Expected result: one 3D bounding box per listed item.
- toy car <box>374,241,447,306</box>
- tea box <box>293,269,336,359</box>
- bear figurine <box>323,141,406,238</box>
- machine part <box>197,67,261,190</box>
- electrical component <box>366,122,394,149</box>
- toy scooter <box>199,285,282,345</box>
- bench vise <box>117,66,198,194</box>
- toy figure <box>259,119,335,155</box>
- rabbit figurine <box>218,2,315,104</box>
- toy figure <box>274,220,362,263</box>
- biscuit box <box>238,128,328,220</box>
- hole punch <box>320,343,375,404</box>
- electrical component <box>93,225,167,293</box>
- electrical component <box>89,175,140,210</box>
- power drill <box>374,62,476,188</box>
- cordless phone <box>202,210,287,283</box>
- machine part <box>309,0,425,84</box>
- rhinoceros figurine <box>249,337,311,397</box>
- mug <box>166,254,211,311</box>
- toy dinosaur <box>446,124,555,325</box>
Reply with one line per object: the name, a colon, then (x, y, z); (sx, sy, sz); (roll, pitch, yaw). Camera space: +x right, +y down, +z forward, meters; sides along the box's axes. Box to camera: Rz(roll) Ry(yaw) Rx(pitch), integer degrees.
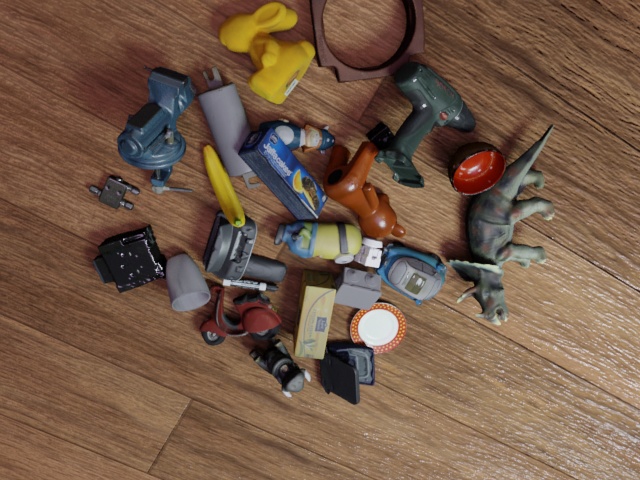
toy car: (0.202, 0.075, 1.154); (0.161, 0.103, 0.109); (27, 105, -14)
tea box: (-0.015, 0.161, 1.173); (0.068, 0.098, 0.169); (9, 106, -7)
bear figurine: (0.100, -0.092, 1.091); (0.195, 0.120, 0.132); (35, 70, -35)
machine part: (-0.174, -0.212, 1.047); (0.079, 0.079, 0.243); (-18, 110, 3)
electrical component: (0.146, -0.175, 1.079); (0.048, 0.075, 0.119); (-39, 103, 11)
toy scooter: (-0.179, 0.156, 1.176); (0.184, 0.075, 0.135); (-8, 104, 2)
bench vise: (-0.301, -0.194, 1.015); (0.129, 0.224, 0.240); (11, 138, -2)
toy figure: (-0.045, -0.202, 1.069); (0.154, 0.058, 0.064); (4, 125, -6)
rabbit figurine: (-0.106, -0.356, 0.985); (0.173, 0.122, 0.162); (39, 111, 5)
toy figure: (-0.002, -0.003, 1.125); (0.180, 0.082, 0.089); (13, 116, -3)
biscuit box: (-0.069, -0.125, 1.052); (0.202, 0.063, 0.059); (48, 57, -34)
hole punch: (0.064, 0.294, 1.232); (0.116, 0.092, 0.142); (18, 126, 36)
electrical component: (-0.402, 0.044, 1.132); (0.134, 0.058, 0.114); (-19, 107, 3)
electrical component: (-0.421, -0.100, 1.099); (0.094, 0.021, 0.063); (25, 106, -10)
power drill: (0.202, -0.203, 1.010); (0.231, 0.086, 0.207); (35, 83, -40)
cordless phone: (-0.145, 0.023, 1.138); (0.184, 0.089, 0.146); (15, 108, -20)
machine part: (0.086, -0.401, 0.993); (0.201, 0.087, 0.201); (-9, 111, 0)
rhinoceros figurine: (-0.087, 0.274, 1.159); (0.073, 0.190, 0.112); (-37, 105, -14)
mug: (-0.278, 0.088, 1.137); (0.081, 0.109, 0.107); (-26, 66, 7)
toy dinosaur: (0.371, -0.036, 1.124); (0.192, 0.131, 0.404); (-1, 103, -4)
